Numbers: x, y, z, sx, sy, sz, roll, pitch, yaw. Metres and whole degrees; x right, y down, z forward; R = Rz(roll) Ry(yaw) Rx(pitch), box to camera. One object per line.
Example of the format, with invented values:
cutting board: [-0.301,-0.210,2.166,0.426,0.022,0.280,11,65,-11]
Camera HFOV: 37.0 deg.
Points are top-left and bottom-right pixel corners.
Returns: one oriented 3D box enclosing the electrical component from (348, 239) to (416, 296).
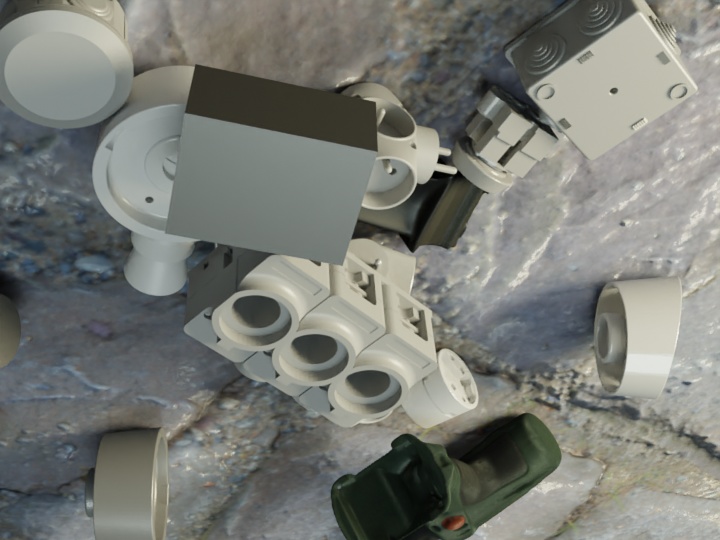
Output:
electrical component: [0.000,0.000,0.764,0.077,0.043,0.079,12,168,-3]

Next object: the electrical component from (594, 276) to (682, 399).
electrical component: [0.225,0.054,0.859,0.064,0.099,0.099,1,135,-4]

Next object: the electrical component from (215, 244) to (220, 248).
electrical component: [-0.072,-0.011,0.755,0.057,0.058,0.078,-4,143,-10]

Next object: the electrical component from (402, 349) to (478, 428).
electrical component: [0.064,0.101,0.903,0.047,0.055,0.055,-32,133,25]

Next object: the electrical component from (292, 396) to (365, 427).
electrical component: [-0.014,0.080,0.847,0.080,0.080,0.051,-28,139,17]

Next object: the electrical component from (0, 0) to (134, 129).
electrical component: [-0.172,-0.126,0.621,0.080,0.051,0.080,-6,136,-6]

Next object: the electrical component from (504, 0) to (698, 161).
electrical component: [0.156,-0.128,0.689,0.100,0.048,0.100,-34,132,22]

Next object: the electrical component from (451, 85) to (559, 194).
electrical component: [0.094,-0.085,0.723,0.066,0.048,0.055,24,119,-31]

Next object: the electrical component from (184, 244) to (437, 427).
electrical component: [-0.031,0.036,0.715,0.089,0.061,0.150,-37,124,27]

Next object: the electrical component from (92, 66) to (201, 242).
electrical component: [-0.112,-0.077,0.676,0.108,0.060,0.108,-6,135,-6]

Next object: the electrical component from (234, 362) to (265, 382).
electrical component: [-0.081,0.042,0.817,0.079,0.044,0.077,13,131,-23]

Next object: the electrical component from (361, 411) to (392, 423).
electrical component: [0.005,0.097,0.892,0.040,0.046,0.040,-6,136,-6]

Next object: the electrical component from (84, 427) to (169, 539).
electrical component: [-0.197,0.186,0.901,0.060,0.108,0.108,0,136,-3]

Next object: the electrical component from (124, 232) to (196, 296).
electrical component: [-0.138,-0.016,0.746,0.045,0.045,0.055,6,133,-18]

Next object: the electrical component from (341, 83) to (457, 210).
electrical component: [0.025,-0.077,0.693,0.079,0.077,0.044,9,132,-21]
